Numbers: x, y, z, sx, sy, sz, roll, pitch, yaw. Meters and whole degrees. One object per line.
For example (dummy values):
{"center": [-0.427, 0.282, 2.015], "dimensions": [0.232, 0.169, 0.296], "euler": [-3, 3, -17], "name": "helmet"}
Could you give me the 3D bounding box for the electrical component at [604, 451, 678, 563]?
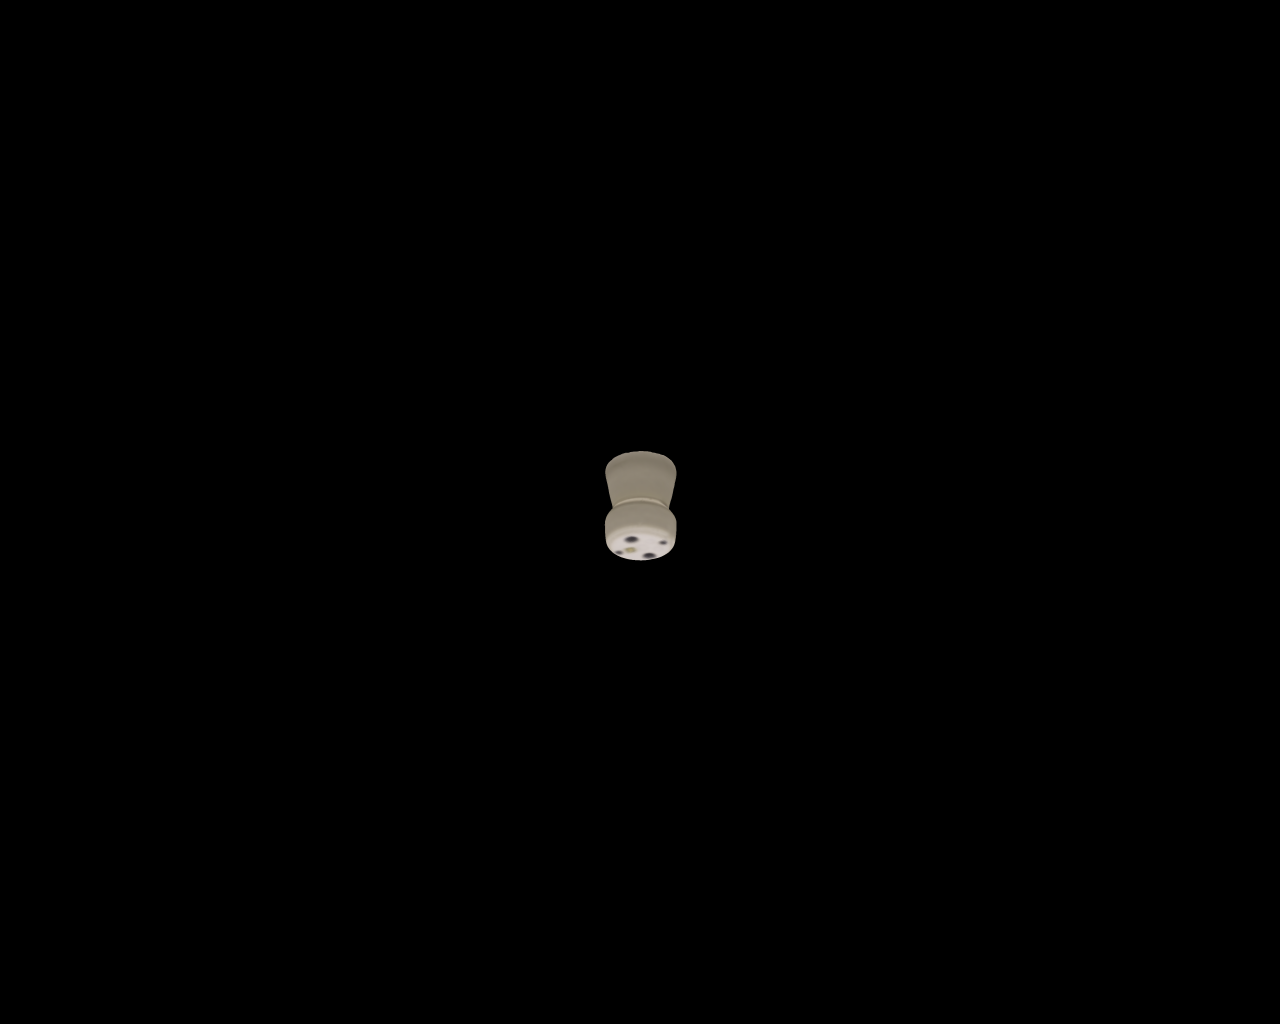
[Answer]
{"center": [0.001, -0.003, 0.650], "dimensions": [0.045, 0.055, 0.044], "euler": [0, -29, 0], "name": "electrical component"}
